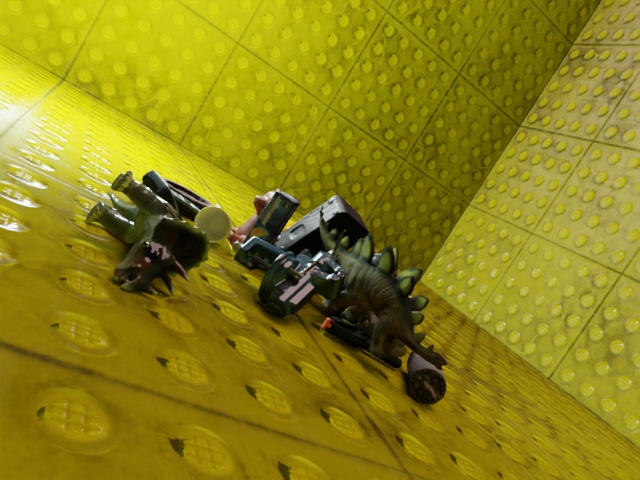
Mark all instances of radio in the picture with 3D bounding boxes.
[{"bbox_3d":[-0.003,-0.004,1.377,0.131,0.229,0.073,44,16,-44],"label":"radio"}]

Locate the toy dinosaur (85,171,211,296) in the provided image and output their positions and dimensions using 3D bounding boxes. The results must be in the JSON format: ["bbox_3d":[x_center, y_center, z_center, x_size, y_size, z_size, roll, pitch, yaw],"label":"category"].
[{"bbox_3d":[-0.299,-0.025,0.952,0.192,0.131,0.405,43,-3,-21],"label":"toy dinosaur"}]

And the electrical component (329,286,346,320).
[{"bbox_3d":[0.061,0.157,1.344,0.045,0.102,0.078,37,14,-9],"label":"electrical component"}]

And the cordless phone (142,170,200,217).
[{"bbox_3d":[-0.345,-0.080,1.298,0.184,0.088,0.147,32,4,-43],"label":"cordless phone"}]

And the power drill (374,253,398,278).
[{"bbox_3d":[0.122,0.078,1.347,0.232,0.086,0.207,-3,8,32],"label":"power drill"}]

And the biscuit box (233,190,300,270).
[{"bbox_3d":[-0.131,-0.025,1.326,0.059,0.202,0.063,34,7,8],"label":"biscuit box"}]

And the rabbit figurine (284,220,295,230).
[{"bbox_3d":[-0.135,0.014,1.576,0.173,0.121,0.162,15,21,-19],"label":"rabbit figurine"}]

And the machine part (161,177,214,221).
[{"bbox_3d":[-0.378,-0.109,1.483,0.179,0.056,0.179,31,5,-3],"label":"machine part"}]

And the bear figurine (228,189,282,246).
[{"bbox_3d":[-0.174,-0.061,1.443,0.132,0.195,0.120,26,11,-35],"label":"bear figurine"}]

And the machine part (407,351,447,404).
[{"bbox_3d":[0.228,0.291,1.164,0.079,0.079,0.243,32,7,5],"label":"machine part"}]

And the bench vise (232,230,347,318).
[{"bbox_3d":[-0.072,0.054,1.130,0.241,0.223,0.128,29,-36,20],"label":"bench vise"}]

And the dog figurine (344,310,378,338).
[{"bbox_3d":[0.112,0.193,1.411,0.121,0.172,0.191,12,-16,-37],"label":"dog figurine"}]

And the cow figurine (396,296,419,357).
[{"bbox_3d":[0.186,0.187,1.291,0.098,0.068,0.167,39,34,-23],"label":"cow figurine"}]

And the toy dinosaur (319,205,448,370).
[{"bbox_3d":[0.109,0.100,1.175,0.472,0.198,0.105,43,9,32],"label":"toy dinosaur"}]

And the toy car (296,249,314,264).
[{"bbox_3d":[-0.050,0.094,1.281,0.103,0.109,0.161,50,16,2],"label":"toy car"}]
